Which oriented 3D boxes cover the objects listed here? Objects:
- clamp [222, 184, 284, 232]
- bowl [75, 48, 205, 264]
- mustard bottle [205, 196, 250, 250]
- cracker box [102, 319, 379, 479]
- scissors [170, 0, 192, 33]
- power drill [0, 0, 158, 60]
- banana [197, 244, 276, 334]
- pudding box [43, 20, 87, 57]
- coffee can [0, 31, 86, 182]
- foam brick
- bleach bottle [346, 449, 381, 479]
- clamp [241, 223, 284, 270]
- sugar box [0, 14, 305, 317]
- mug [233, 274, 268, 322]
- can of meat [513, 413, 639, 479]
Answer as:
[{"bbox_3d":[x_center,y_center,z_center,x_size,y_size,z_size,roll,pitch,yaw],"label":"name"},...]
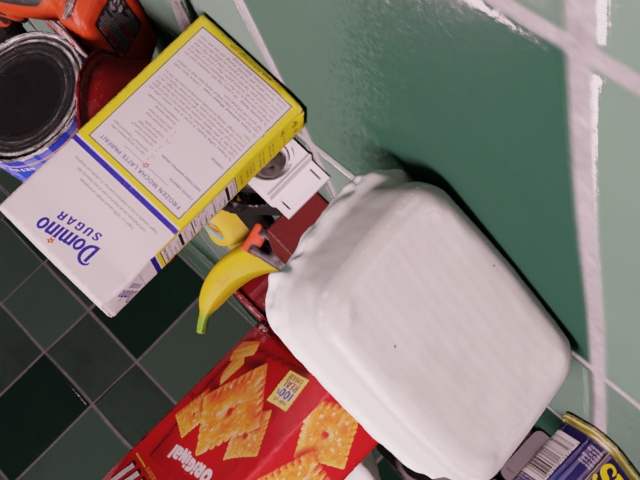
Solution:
[{"bbox_3d":[-0.070,-0.039,0.908,0.164,0.036,0.210,21,167,-32],"label":"clamp"},{"bbox_3d":[-0.110,-0.066,0.766,0.162,0.055,0.162,-14,-90,-75],"label":"bowl"},{"bbox_3d":[-0.120,-0.047,1.157,0.096,0.058,0.191,37,168,47],"label":"mustard bottle"},{"bbox_3d":[-0.071,0.172,0.810,0.072,0.213,0.164,49,171,-25],"label":"cracker box"},{"bbox_3d":[-0.097,-0.135,0.773,0.096,0.016,0.201,41,170,27],"label":"scissors"},{"bbox_3d":[-0.226,-0.175,0.838,0.188,0.057,0.184,16,165,19],"label":"power drill"},{"bbox_3d":[-0.066,0.033,1.104,0.037,0.198,0.069,-5,-109,-48],"label":"banana"},{"bbox_3d":[-0.227,-0.204,0.988,0.114,0.039,0.090,42,171,23],"label":"pudding box"},{"bbox_3d":[-0.187,-0.079,0.809,0.103,0.103,0.140,41,178,27],"label":"coffee can"},{"bbox_3d":[-0.006,0.001,0.865,0.053,0.051,0.078,45,171,10],"label":"foam brick"},{"bbox_3d":[0.005,0.138,0.955,0.251,0.068,0.102,-100,-11,-53],"label":"bleach bottle"},{"bbox_3d":[0.000,0.034,0.964,0.171,0.039,0.120,35,172,-19],"label":"clamp"},{"bbox_3d":[-0.101,-0.047,0.666,0.093,0.176,0.048,43,172,10],"label":"sugar box"},{"bbox_3d":[-0.045,0.050,1.181,0.093,0.081,0.117,47,172,-13],"label":"mug"},{"bbox_3d":[0.180,0.187,0.746,0.102,0.084,0.058,49,170,-26],"label":"can of meat"}]
